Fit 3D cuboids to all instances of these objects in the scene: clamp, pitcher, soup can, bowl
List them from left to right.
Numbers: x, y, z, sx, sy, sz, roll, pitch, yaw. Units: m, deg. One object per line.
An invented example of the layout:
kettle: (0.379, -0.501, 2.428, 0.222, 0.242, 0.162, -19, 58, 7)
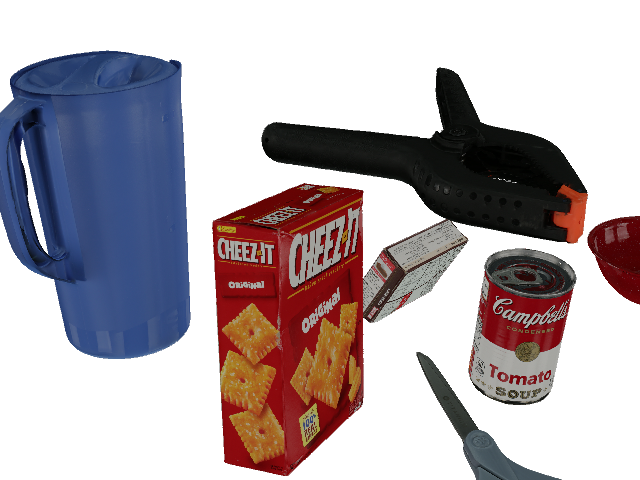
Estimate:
pitcher: (-0.178, -0.025, 0.875, 0.149, 0.243, 0.145, -6, 24, -8)
clamp: (0.073, -0.050, 0.661, 0.164, 0.036, 0.210, -19, 35, -24)
soup can: (0.153, 0.066, 0.821, 0.068, 0.102, 0.068, 3, 29, -2)
bowl: (0.370, 0.030, 1.160, 0.162, 0.055, 0.162, 0, 26, 0)

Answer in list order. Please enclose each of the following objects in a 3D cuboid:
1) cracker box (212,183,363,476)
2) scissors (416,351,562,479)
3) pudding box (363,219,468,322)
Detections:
cracker box: (-0.020, 0.071, 0.930, 0.072, 0.214, 0.164, 7, 17, 25)
scissors: (0.117, 0.131, 0.642, 0.096, 0.016, 0.201, 2, 32, -4)
pudding box: (0.093, 0.031, 1.118, 0.113, 0.039, 0.090, -26, -25, -44)
